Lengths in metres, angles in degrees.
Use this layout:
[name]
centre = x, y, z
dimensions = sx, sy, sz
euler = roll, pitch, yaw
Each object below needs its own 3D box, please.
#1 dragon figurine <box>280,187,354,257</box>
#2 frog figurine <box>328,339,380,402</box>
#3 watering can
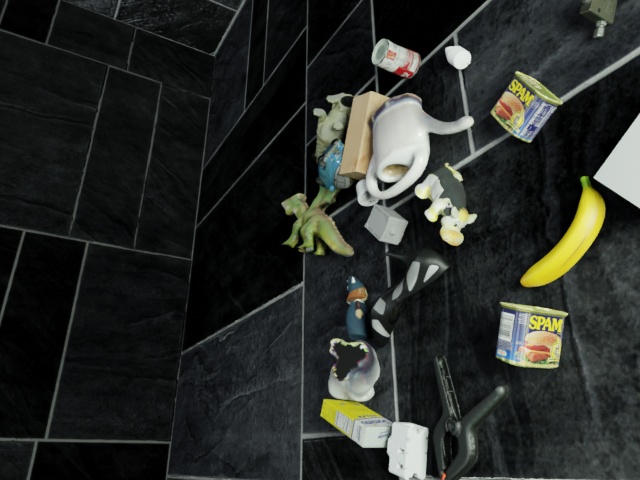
[dragon figurine]
centre = 0.004, -0.073, 1.459
dimensions = 0.410, 0.121, 0.245
euler = 5, 73, 54
[frog figurine]
centre = 0.077, 0.307, 1.159
dimensions = 0.140, 0.123, 0.156
euler = 51, 159, 48
[watering can]
centre = 0.202, -0.230, 1.136
dimensions = 0.341, 0.103, 0.229
euler = -41, 43, 50
